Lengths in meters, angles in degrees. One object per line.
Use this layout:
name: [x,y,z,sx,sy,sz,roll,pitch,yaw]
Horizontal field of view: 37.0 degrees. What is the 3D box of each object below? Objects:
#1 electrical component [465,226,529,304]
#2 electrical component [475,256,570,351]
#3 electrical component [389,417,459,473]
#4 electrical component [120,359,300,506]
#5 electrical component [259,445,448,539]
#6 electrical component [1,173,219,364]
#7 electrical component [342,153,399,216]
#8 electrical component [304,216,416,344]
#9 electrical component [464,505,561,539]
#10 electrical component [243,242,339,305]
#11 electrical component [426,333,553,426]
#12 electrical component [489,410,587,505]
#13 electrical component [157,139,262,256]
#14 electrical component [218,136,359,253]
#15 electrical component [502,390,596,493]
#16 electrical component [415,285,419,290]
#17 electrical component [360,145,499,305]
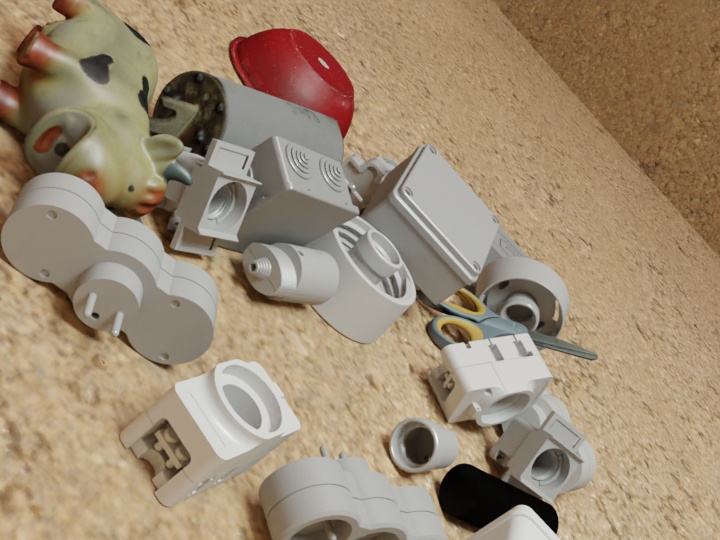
electrical component: [0.145,-0.001,1.172,0.113,0.057,0.078,45,23,-11]
electrical component: [0.165,0.036,1.103,0.099,0.099,0.064,45,29,-11]
electrical component: [0.049,0.131,0.803,0.046,0.040,0.040,20,36,-60]
electrical component: [-0.079,0.088,0.606,0.050,0.056,0.089,54,22,12]
electrical component: [-0.006,0.140,0.664,0.138,0.052,0.073,27,29,-44]
electrical component: [-0.143,0.010,0.617,0.138,0.052,0.073,39,25,-24]
electrical component: [0.016,-0.080,1.056,0.078,0.058,0.057,50,25,1]
electrical component: [0.000,0.000,0.892,0.108,0.060,0.108,40,24,-22]
electrical component: [0.116,0.225,0.725,0.113,0.078,0.057,47,25,-6]
electrical component: [-0.056,0.002,0.807,0.081,0.043,0.043,11,44,-57]
electrical component: [0.113,0.096,0.920,0.089,0.050,0.055,-6,53,-28]
electrical component: [0.145,0.156,0.898,0.042,0.081,0.064,39,-4,-25]
electrical component: [-0.112,-0.054,0.754,0.064,0.081,0.042,28,9,31]
electrical component: [-0.064,-0.053,0.809,0.100,0.100,0.048,16,52,-54]
electrical component: [0.152,0.137,0.969,0.074,0.052,0.138,10,44,-58]
electrical component: [0.039,0.001,0.992,0.044,0.044,0.065,54,27,12]
electrical component: [0.065,-0.043,0.973,0.108,0.056,0.108,47,33,-11]
